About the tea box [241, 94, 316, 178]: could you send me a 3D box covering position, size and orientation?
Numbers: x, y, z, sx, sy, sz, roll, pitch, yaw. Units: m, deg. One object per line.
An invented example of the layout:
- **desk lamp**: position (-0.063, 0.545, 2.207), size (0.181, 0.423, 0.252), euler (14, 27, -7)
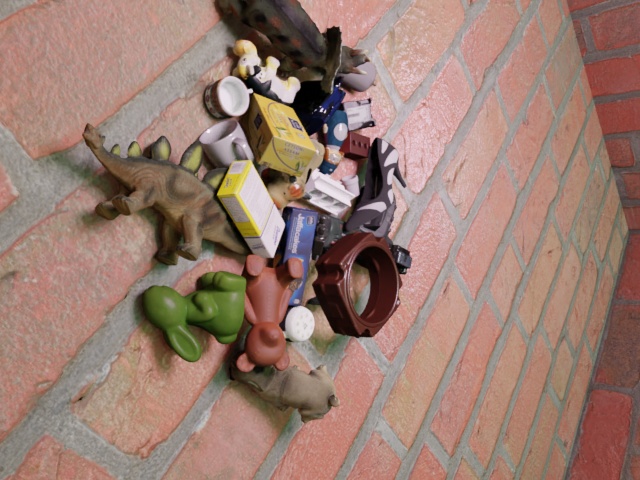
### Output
- **tea box**: position (-0.084, -0.204, 1.039), size (0.098, 0.170, 0.068), euler (13, 124, -34)

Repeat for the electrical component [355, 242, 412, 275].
- **electrical component**: position (0.158, 0.044, 1.330), size (0.114, 0.134, 0.058), euler (22, 75, -43)

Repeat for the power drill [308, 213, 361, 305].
- **power drill**: position (0.016, 0.046, 1.230), size (0.232, 0.086, 0.207), euler (7, 77, -46)

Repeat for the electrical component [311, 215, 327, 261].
- **electrical component**: position (-0.002, -0.003, 1.131), size (0.063, 0.021, 0.094), euler (-85, -173, -51)

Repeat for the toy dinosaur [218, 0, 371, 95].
- **toy dinosaur**: position (-0.066, -0.422, 1.047), size (0.404, 0.192, 0.131), euler (31, 84, -40)

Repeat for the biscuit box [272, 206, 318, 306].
- **biscuit box**: position (-0.058, 0.032, 1.116), size (0.063, 0.059, 0.202), euler (8, 95, -26)

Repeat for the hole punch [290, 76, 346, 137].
- **hole punch**: position (-0.005, -0.288, 1.183), size (0.142, 0.116, 0.092), euler (-54, 134, -32)

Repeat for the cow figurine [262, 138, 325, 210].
- **cow figurine**: position (-0.053, -0.136, 1.115), size (0.085, 0.127, 0.195), euler (53, 52, -29)

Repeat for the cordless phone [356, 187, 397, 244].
- **cordless phone**: position (0.163, -0.046, 1.393), size (0.184, 0.089, 0.146), euler (43, 58, -51)

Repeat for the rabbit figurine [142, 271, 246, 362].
- **rabbit figurine**: position (-0.232, 0.127, 0.955), size (0.170, 0.121, 0.159), euler (5, 92, -28)

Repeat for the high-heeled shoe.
- **high-heeled shoe**: position (0.113, -0.136, 1.262), size (0.249, 0.086, 0.145), euler (-40, 99, -33)

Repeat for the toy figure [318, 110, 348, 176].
- **toy figure**: position (0.028, -0.221, 1.247), size (0.064, 0.058, 0.154), euler (10, 90, -6)

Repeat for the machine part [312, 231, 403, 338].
- **machine part**: position (0.089, 0.098, 1.185), size (0.201, 0.087, 0.200), euler (-42, 116, -41)

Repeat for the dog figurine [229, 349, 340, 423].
- **dog figurine**: position (-0.069, 0.282, 1.066), size (0.190, 0.172, 0.121), euler (41, 50, -46)

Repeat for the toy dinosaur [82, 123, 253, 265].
- **toy dinosaur**: position (-0.228, -0.057, 0.947), size (0.470, 0.105, 0.198), euler (49, 51, -47)

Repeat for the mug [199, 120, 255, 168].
- **mug**: position (-0.161, -0.162, 1.021), size (0.081, 0.110, 0.107), euler (-52, 136, -29)

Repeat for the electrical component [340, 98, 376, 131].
- **electrical component**: position (0.072, -0.297, 1.301), size (0.119, 0.048, 0.074), euler (-15, 100, -5)

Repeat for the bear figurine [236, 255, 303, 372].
- **bear figurine**: position (-0.099, 0.140, 1.003), size (0.120, 0.132, 0.196), euler (7, 61, -23)

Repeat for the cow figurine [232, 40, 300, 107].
- **cow figurine**: position (-0.122, -0.322, 1.091), size (0.167, 0.068, 0.098), euler (33, 71, -41)

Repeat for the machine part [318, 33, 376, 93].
- **machine part**: position (0.054, -0.415, 1.267), size (0.243, 0.079, 0.079), euler (17, 77, -46)
